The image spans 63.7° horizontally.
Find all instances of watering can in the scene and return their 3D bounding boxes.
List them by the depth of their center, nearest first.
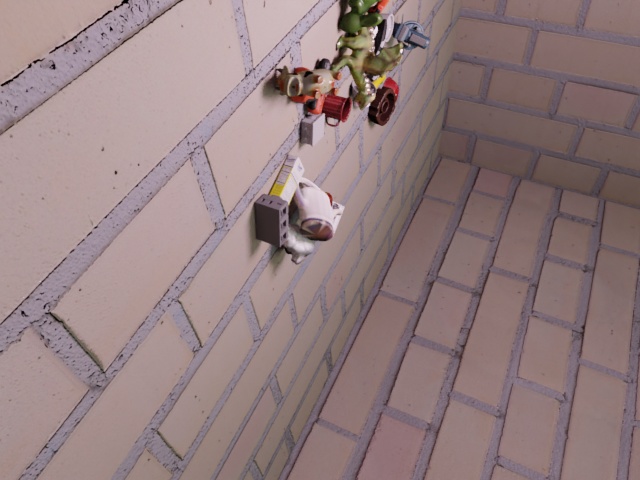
[{"bbox_3d":[0.006,-0.093,1.856,0.343,0.103,0.229,34,40,-49],"label":"watering can"}]

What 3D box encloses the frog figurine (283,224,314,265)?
[{"bbox_3d":[-0.088,-0.009,1.823,0.141,0.122,0.156,-100,177,-47],"label":"frog figurine"}]

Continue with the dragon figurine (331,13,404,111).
[{"bbox_3d":[0.180,-0.657,1.787,0.122,0.244,0.408,2,108,-65],"label":"dragon figurine"}]
